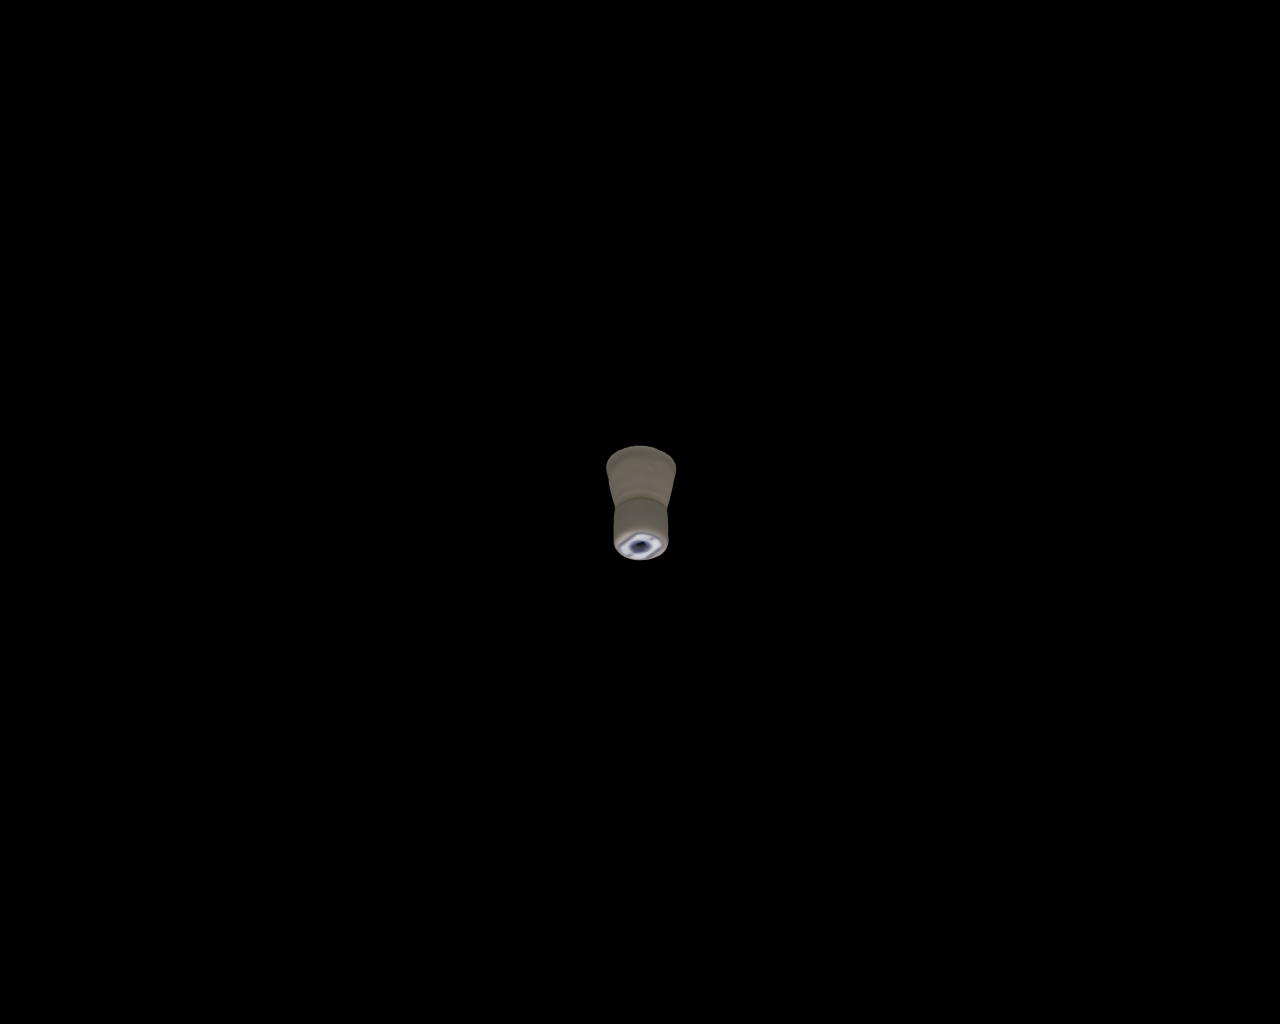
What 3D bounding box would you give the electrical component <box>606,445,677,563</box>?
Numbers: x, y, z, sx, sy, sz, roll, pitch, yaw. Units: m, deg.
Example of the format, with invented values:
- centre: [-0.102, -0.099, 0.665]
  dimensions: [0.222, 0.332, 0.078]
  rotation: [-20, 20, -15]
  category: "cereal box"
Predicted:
- centre: [0.001, -0.003, 0.650]
  dimensions: [0.044, 0.065, 0.044]
  rotation: [0, -38, 0]
  category: "electrical component"
